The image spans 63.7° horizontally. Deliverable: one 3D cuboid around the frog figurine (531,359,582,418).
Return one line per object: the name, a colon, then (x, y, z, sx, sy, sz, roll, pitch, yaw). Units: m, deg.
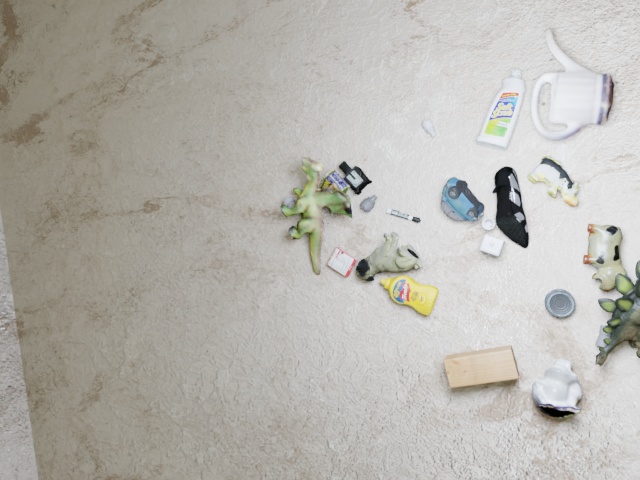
frog figurine: (0.704, 0.439, 1.535, 0.137, 0.163, 0.120, -6, -41, 28)

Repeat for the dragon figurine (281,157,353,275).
dragon figurine: (0.005, -0.090, 1.785, 0.241, 0.408, 0.124, -17, 7, 38)

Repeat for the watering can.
watering can: (0.766, -0.471, 1.560, 0.224, 0.348, 0.104, 7, -1, 20)
